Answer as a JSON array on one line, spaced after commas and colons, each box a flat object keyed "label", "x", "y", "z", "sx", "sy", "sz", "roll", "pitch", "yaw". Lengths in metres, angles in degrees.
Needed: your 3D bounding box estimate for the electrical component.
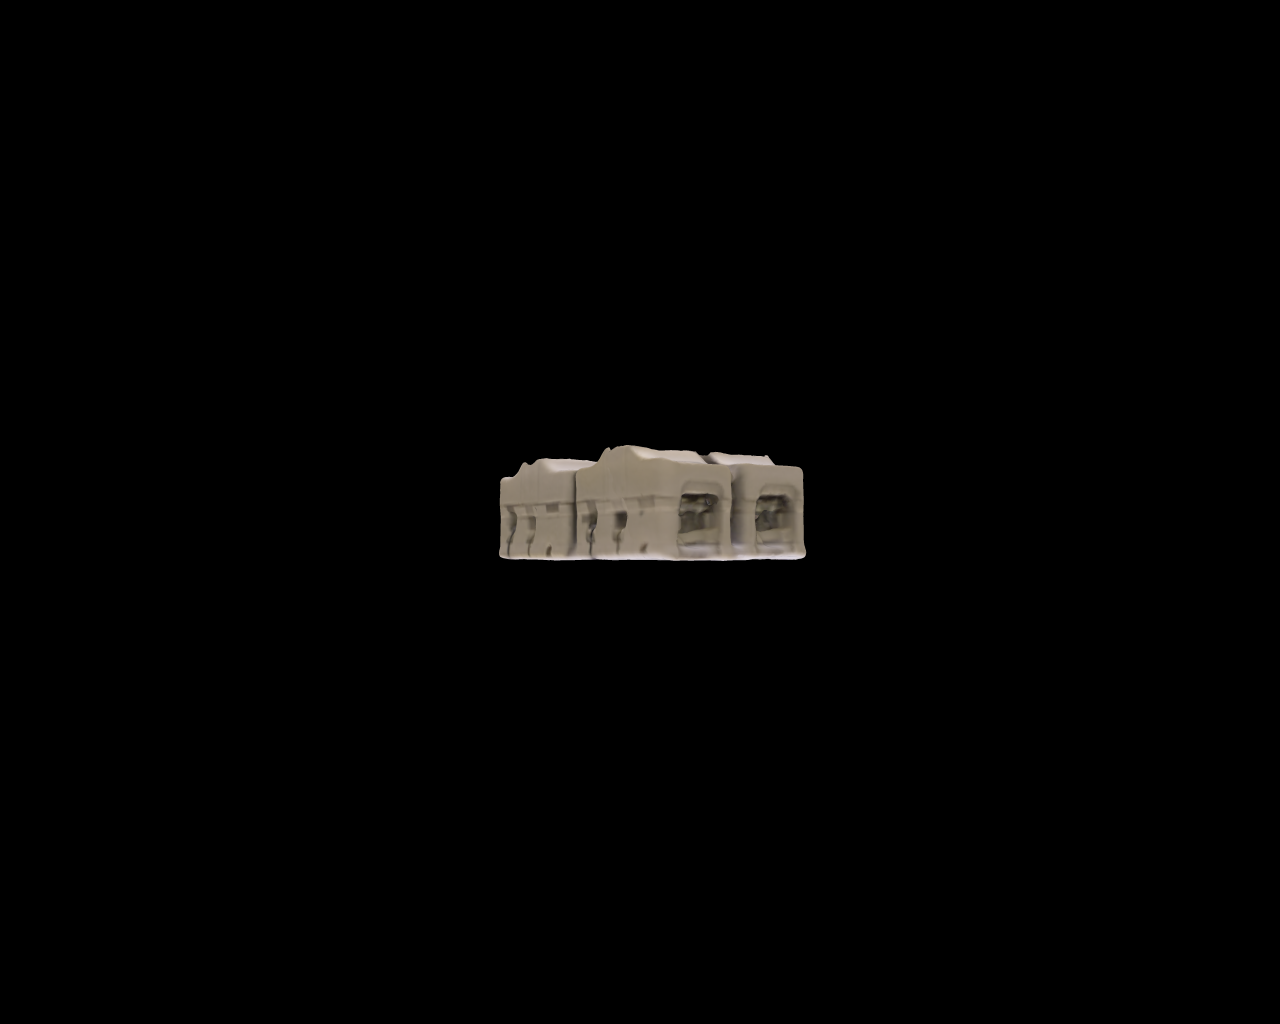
[{"label": "electrical component", "x": 0.001, "y": -0.003, "z": 0.650, "sx": 0.105, "sy": 0.060, "sz": 0.186, "roll": 2, "pitch": -3, "yaw": -36}]
